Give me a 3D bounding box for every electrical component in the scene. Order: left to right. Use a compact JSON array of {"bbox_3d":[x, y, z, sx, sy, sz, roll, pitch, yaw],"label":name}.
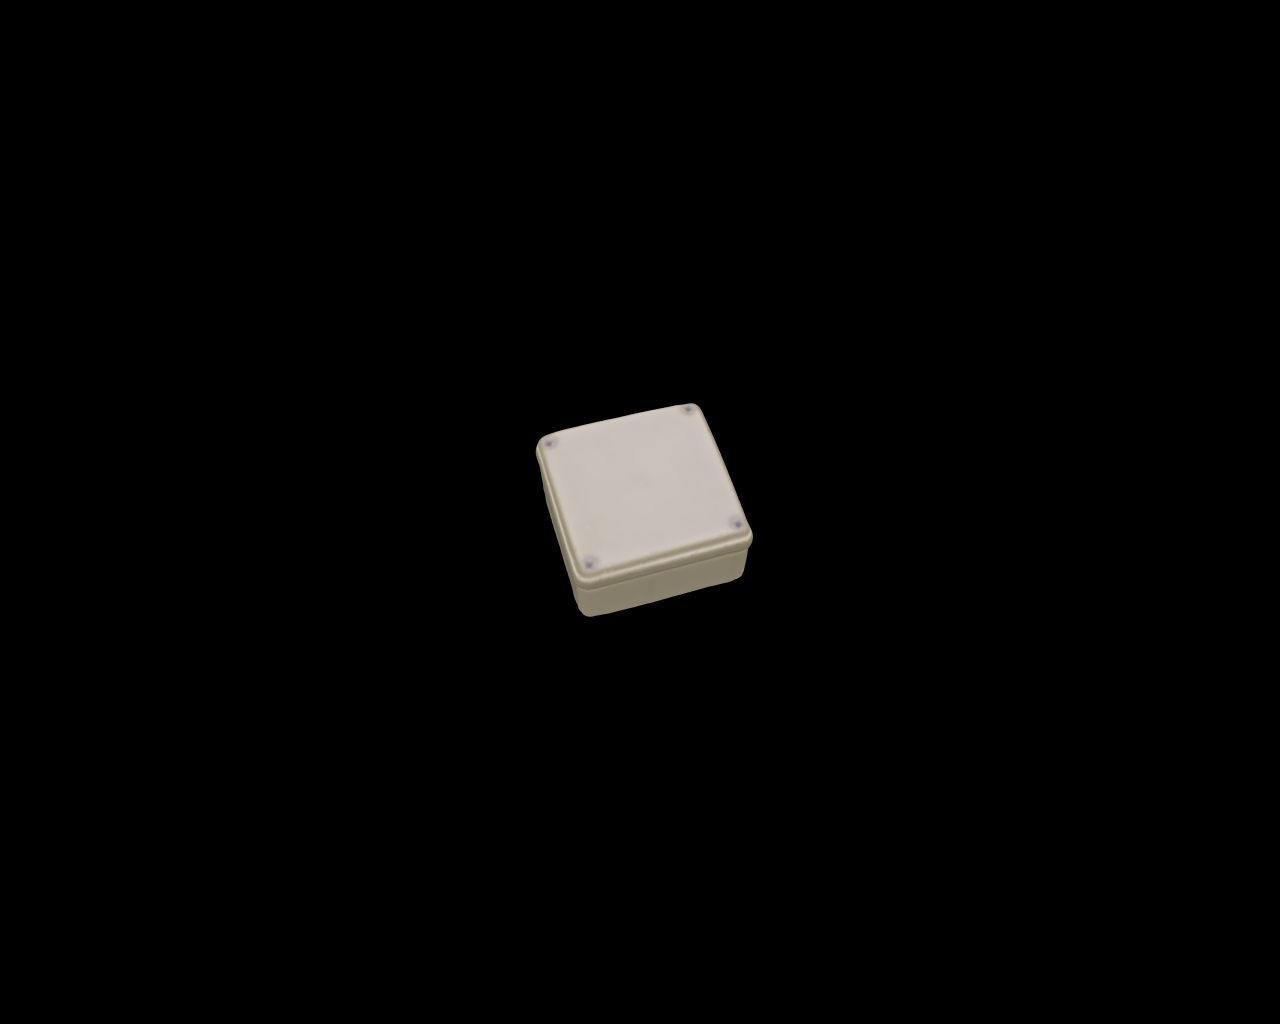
[{"bbox_3d":[0.001,-0.003,0.650,0.109,0.109,0.056,-14,-32,-9],"label":"electrical component"}]
